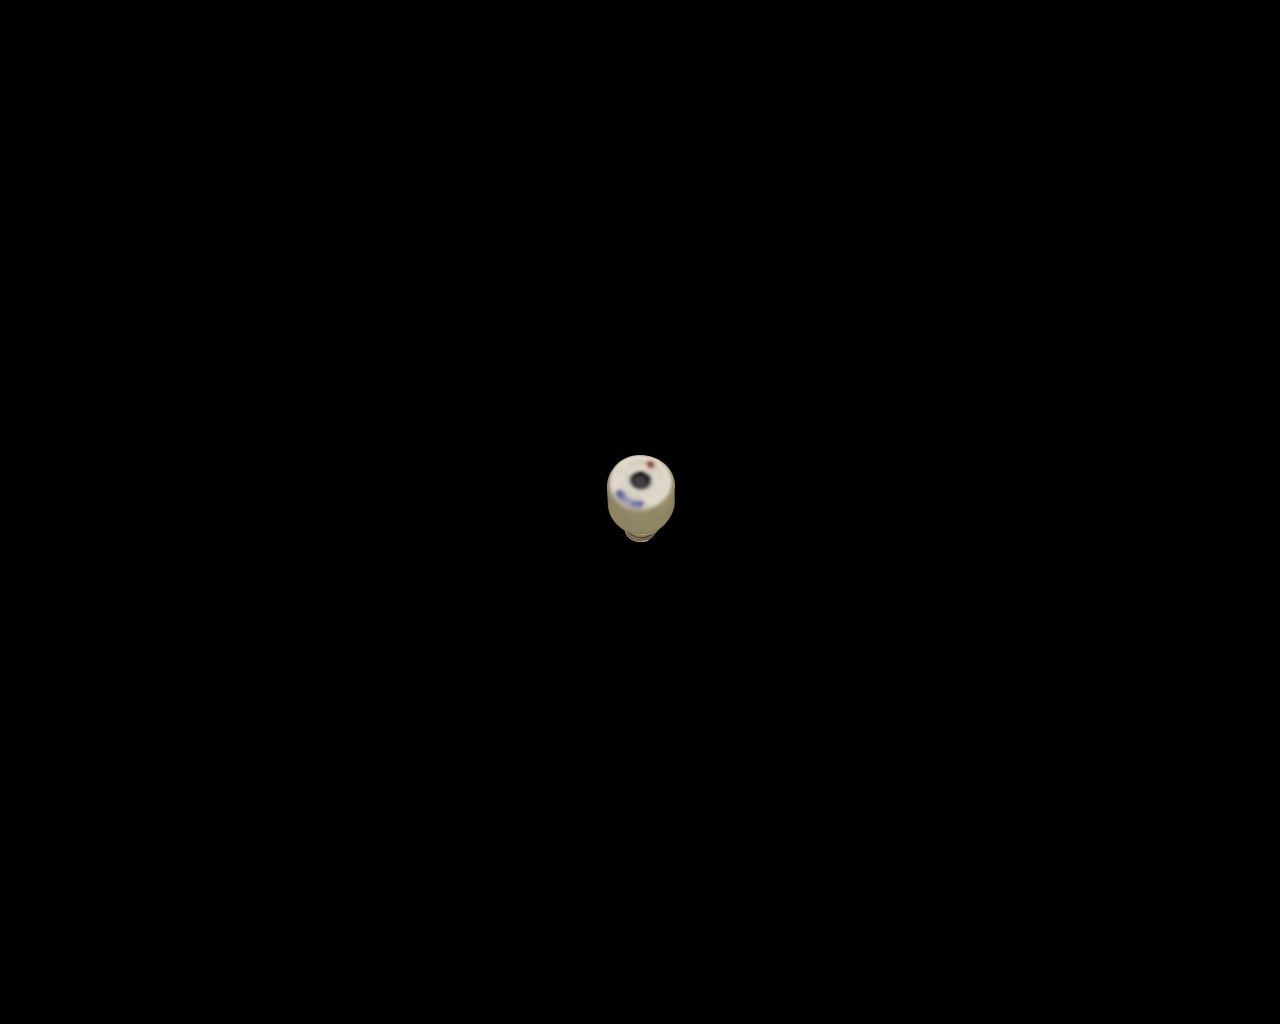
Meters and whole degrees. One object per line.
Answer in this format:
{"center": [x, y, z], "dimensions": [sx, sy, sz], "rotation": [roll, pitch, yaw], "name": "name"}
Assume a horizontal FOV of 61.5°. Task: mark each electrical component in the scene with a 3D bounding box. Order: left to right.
{"center": [0.001, -0.003, 0.650], "dimensions": [0.040, 0.040, 0.078], "rotation": [0, -28, 0], "name": "electrical component"}
